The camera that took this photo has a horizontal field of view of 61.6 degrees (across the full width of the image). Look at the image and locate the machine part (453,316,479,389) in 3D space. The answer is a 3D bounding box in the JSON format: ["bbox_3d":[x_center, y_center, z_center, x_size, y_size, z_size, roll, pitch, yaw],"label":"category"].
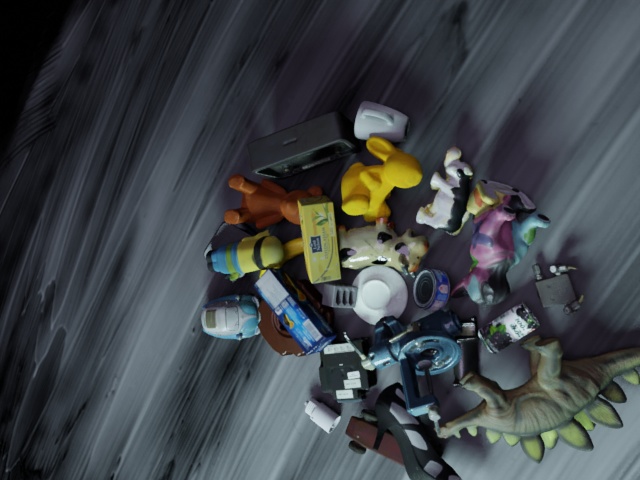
[{"bbox_3d":[0.283,0.224,1.066,0.084,0.039,0.139,-9,81,16],"label":"machine part"}]

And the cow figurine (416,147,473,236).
[{"bbox_3d":[0.267,-0.098,1.079,0.098,0.068,0.167,25,100,19],"label":"cow figurine"}]

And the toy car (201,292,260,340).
[{"bbox_3d":[-0.224,0.181,1.270,0.162,0.103,0.109,-5,83,23],"label":"toy car"}]

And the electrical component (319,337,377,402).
[{"bbox_3d":[0.058,0.279,1.156,0.115,0.058,0.134,-10,83,26],"label":"electrical component"}]

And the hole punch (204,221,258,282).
[{"bbox_3d":[-0.202,0.015,1.290,0.116,0.092,0.142,34,99,-8],"label":"hole punch"}]

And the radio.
[{"bbox_3d":[-0.034,-0.204,1.191,0.230,0.131,0.073,-15,81,23],"label":"radio"}]

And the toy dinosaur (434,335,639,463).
[{"bbox_3d":[0.425,0.270,0.962,0.471,0.105,0.198,-30,84,14],"label":"toy dinosaur"}]

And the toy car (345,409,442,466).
[{"bbox_3d":[0.151,0.421,1.104,0.202,0.053,0.089,19,89,21],"label":"toy car"}]

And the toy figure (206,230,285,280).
[{"bbox_3d":[-0.166,0.040,1.205,0.180,0.089,0.082,-9,119,7],"label":"toy figure"}]

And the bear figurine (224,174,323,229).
[{"bbox_3d":[-0.100,-0.078,1.218,0.196,0.132,0.120,10,91,31],"label":"bear figurine"}]

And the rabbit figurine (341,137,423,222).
[{"bbox_3d":[0.139,-0.130,1.116,0.173,0.121,0.162,-22,54,42],"label":"rabbit figurine"}]

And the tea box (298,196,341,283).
[{"bbox_3d":[-0.002,-0.003,1.147,0.068,0.098,0.169,-9,102,-6],"label":"tea box"}]

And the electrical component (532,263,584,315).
[{"bbox_3d":[0.443,0.089,0.996,0.078,0.045,0.102,-12,81,22],"label":"electrical component"}]

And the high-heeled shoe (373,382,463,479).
[{"bbox_3d":[0.211,0.391,1.045,0.249,0.086,0.145,31,57,2],"label":"high-heeled shoe"}]

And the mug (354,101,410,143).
[{"bbox_3d":[0.134,-0.250,1.136,0.107,0.109,0.080,15,80,14],"label":"mug"}]

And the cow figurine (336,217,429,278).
[{"bbox_3d":[0.131,0.020,1.126,0.195,0.085,0.127,-9,77,22],"label":"cow figurine"}]

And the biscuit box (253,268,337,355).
[{"bbox_3d":[-0.054,0.150,1.151,0.059,0.062,0.203,-47,68,16],"label":"biscuit box"}]

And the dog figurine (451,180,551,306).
[{"bbox_3d":[0.321,0.017,1.025,0.192,0.108,0.219,-108,33,-55],"label":"dog figurine"}]

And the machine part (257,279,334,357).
[{"bbox_3d":[-0.060,0.176,1.218,0.180,0.056,0.179,-2,85,26],"label":"machine part"}]

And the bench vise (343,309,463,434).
[{"bbox_3d":[0.174,0.236,1.016,0.224,0.128,0.241,-20,38,15],"label":"bench vise"}]
